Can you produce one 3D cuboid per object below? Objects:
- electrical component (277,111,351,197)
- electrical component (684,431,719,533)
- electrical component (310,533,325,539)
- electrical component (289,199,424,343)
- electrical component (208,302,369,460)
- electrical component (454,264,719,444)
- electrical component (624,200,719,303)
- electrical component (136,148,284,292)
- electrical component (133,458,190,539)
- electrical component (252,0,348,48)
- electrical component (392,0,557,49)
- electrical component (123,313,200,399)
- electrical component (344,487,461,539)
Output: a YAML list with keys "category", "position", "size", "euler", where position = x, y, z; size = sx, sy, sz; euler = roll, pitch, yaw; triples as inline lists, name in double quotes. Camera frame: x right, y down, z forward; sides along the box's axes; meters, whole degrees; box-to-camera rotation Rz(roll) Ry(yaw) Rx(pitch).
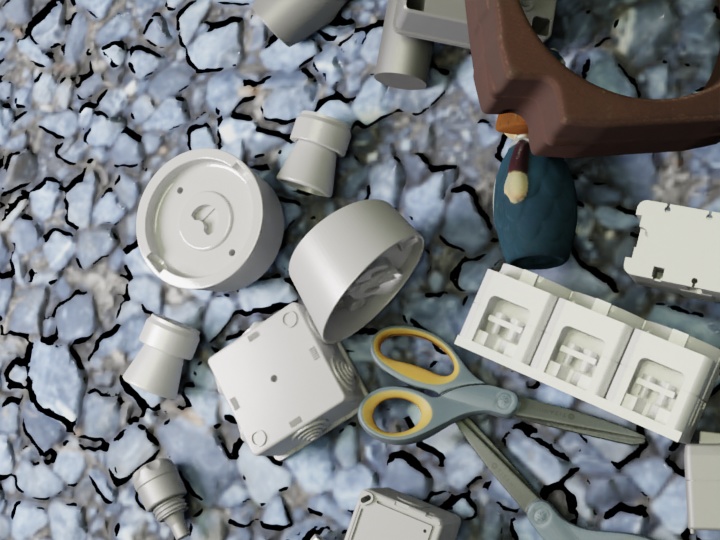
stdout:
- category: "electrical component"
  position: [-0.034, -0.088, 0.820]
  size: [0.045, 0.045, 0.055]
  euler: [17, 87, 23]
- category: "electrical component"
  position: [0.251, 0.130, 0.660]
  size: [0.096, 0.062, 0.061]
  euler: [-4, 79, 21]
- category: "electrical component"
  position: [-0.047, 0.217, 0.776]
  size: [0.035, 0.035, 0.061]
  euler: [39, 93, 23]
- category: "electrical component"
  position: [0.000, 0.000, 0.763]
  size: [0.099, 0.099, 0.064]
  euler: [-41, 63, 10]
- category: "electrical component"
  position: [-0.054, 0.082, 0.795]
  size: [0.100, 0.048, 0.099]
  euler: [-34, 71, 13]
- category: "electrical component"
  position: [0.151, 0.053, 0.698]
  size: [0.150, 0.089, 0.061]
  euler: [23, 89, 23]
- category: "electrical component"
  position: [0.224, -0.009, 0.699]
  size: [0.089, 0.056, 0.050]
  euler: [13, 85, 23]
- category: "electrical component"
  position: [-0.111, -0.034, 0.831]
  size: [0.108, 0.060, 0.108]
  euler: [-4, 79, 21]
- category: "electrical component"
  position: [-0.148, 0.177, 0.823]
  size: [0.035, 0.035, 0.061]
  euler: [-33, 73, 13]
- category: "electrical component"
  position: [-0.053, -0.231, 0.853]
  size: [0.077, 0.044, 0.079]
  euler: [-41, 69, 10]
- category: "electrical component"
  position: [0.087, -0.216, 0.768]
  size: [0.109, 0.056, 0.108]
  euler: [10, 84, -4]
- category: "electrical component"
  position: [-0.154, 0.067, 0.839]
  size: [0.045, 0.045, 0.055]
  euler: [22, 89, 23]
- category: "electrical component"
  position: [0.023, 0.203, 0.736]
  size: [0.062, 0.061, 0.096]
  euler: [18, 87, 23]
